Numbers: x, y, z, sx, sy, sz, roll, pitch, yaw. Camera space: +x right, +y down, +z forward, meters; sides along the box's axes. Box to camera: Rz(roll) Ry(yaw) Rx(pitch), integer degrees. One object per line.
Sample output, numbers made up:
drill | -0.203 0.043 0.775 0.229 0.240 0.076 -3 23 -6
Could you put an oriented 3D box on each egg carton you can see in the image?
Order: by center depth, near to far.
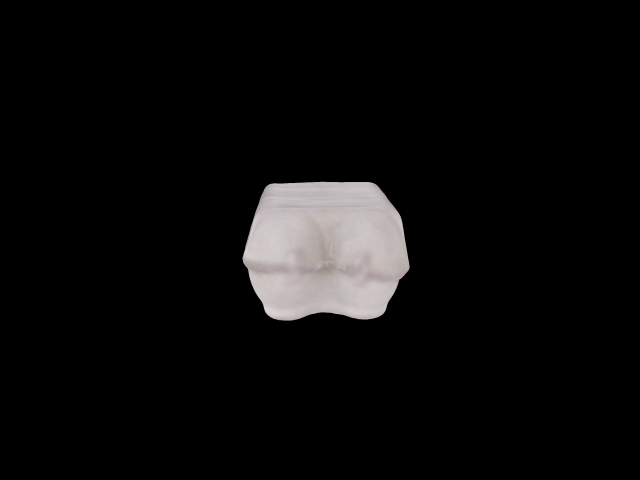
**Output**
egg carton | 0.004 0.001 0.400 0.107 0.069 0.150 -1 15 -3
